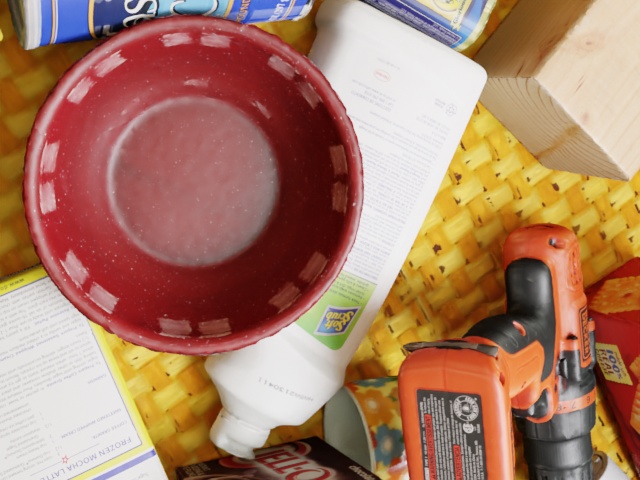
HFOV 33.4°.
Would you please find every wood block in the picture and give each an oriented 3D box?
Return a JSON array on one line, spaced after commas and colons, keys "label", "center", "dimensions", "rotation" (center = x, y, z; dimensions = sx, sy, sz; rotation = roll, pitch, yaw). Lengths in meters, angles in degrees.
[{"label": "wood block", "center": [0.191, -0.144, 0.625], "dimensions": [0.090, 0.091, 0.206], "rotation": [41, 84, -21]}]

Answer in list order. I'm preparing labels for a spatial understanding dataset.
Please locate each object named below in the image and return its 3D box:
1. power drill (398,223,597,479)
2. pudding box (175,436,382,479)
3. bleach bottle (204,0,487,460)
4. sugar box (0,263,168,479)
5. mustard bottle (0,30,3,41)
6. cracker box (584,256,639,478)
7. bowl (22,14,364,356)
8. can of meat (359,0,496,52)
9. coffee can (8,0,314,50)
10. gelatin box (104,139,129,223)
[{"label": "power drill", "center": [0.110, 0.097, 0.604], "dimensions": [0.187, 0.057, 0.184], "rotation": [-29, 113, -59]}, {"label": "pudding box", "center": [-0.023, 0.144, 0.582], "dimensions": [0.090, 0.114, 0.039], "rotation": [-10, 98, -19]}, {"label": "bleach bottle", "center": [-0.004, 0.001, 0.594], "dimensions": [0.102, 0.068, 0.251], "rotation": [24, 93, -15]}, {"label": "sugar box", "center": [-0.139, 0.104, 0.556], "dimensions": [0.093, 0.048, 0.176], "rotation": [-23, 97, -14]}, {"label": "mustard bottle", "center": [-0.190, -0.156, 0.480], "dimensions": [0.058, 0.096, 0.191], "rotation": [-22, 106, -16]}, {"label": "cracker box", "center": [0.255, 0.109, 0.623], "dimensions": [0.072, 0.214, 0.164], "rotation": [-31, 108, -14]}, {"label": "bowl", "center": [-0.061, -0.027, 0.528], "dimensions": [0.162, 0.055, 0.162], "rotation": [-1, 96, -7]}, {"label": "can of meat", "center": [0.060, -0.166, 0.592], "dimensions": [0.083, 0.057, 0.102], "rotation": [24, 90, -24]}, {"label": "coffee can", "center": [-0.081, -0.151, 0.517], "dimensions": [0.140, 0.103, 0.103], "rotation": [-10, 102, -19]}, {"label": "gelatin box", "center": [-0.095, -0.014, 0.574], "dimensions": [0.073, 0.030, 0.089], "rotation": [-15, 103, -16]}]
